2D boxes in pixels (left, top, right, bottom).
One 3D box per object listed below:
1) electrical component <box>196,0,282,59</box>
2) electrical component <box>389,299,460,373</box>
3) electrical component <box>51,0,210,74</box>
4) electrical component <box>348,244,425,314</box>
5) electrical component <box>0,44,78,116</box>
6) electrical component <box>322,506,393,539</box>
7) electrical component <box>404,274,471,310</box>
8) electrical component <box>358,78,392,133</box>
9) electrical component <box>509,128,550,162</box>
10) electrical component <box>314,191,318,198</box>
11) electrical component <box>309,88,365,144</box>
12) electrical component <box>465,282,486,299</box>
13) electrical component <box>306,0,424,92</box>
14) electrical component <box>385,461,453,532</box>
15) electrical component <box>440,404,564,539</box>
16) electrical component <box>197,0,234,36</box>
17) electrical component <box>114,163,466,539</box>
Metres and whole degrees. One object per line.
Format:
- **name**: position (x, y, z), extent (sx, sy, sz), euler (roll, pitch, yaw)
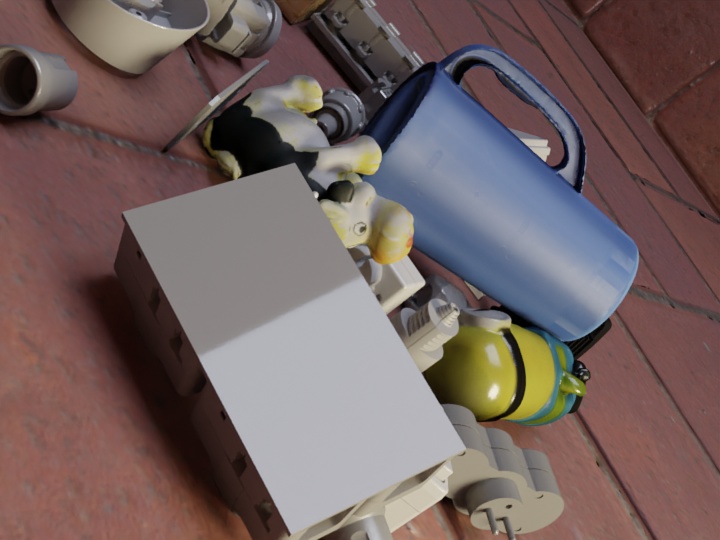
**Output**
- **electrical component**: position (-0.104, -0.214, 0.913), extent (0.057, 0.058, 0.078), euler (19, 38, -46)
- **electrical component**: position (0.036, 0.049, 0.746), extent (0.043, 0.081, 0.043), euler (40, 25, -24)
- **electrical component**: position (-0.164, -0.189, 0.757), extent (0.099, 0.064, 0.099), euler (40, 25, -24)
- **electrical component**: position (0.000, 0.000, 0.797), extent (0.065, 0.047, 0.077), euler (56, 24, 12)
- **electrical component**: position (-0.191, -0.110, 0.626), extent (0.040, 0.040, 0.046), euler (52, 17, 3)
- **electrical component**: position (0.000, 0.149, 0.589), extent (0.040, 0.040, 0.046), euler (12, 49, -55)
- **electrical component**: position (0.070, 0.033, 0.880), extent (0.062, 0.043, 0.043), euler (33, 29, -37)
- **electrical component**: position (0.013, -0.161, 1.060), extent (0.040, 0.046, 0.040), euler (40, 25, -24)
- **electrical component**: position (0.108, -0.112, 1.043), extent (0.109, 0.056, 0.109), euler (25, 20, 40)
- **electrical component**: position (-0.060, -0.030, 0.694), extent (0.066, 0.077, 0.047), euler (23, 35, -47)
- **electrical component**: position (-0.026, -0.132, 0.952), extent (0.048, 0.048, 0.062), euler (48, 30, -6)
- **electrical component**: position (0.135, -0.038, 1.078), extent (0.089, 0.062, 0.150), euler (53, 23, 5)
- **electrical component**: position (0.010, -0.234, 1.141), extent (0.121, 0.063, 0.079), euler (50, 23, -1)
- **electrical component**: position (0.016, 0.100, 0.660), extent (0.062, 0.061, 0.096), euler (41, 25, -22)
- **electrical component**: position (0.088, 0.150, 0.728), extent (0.138, 0.052, 0.073), euler (33, 29, -36)
- **electrical component**: position (-0.136, -0.238, 0.836), extent (0.100, 0.100, 0.048), euler (15, 45, -36)
- **electrical component**: position (-0.044, 0.046, 0.573), extent (0.105, 0.060, 0.186), euler (-20, 68, -30)
